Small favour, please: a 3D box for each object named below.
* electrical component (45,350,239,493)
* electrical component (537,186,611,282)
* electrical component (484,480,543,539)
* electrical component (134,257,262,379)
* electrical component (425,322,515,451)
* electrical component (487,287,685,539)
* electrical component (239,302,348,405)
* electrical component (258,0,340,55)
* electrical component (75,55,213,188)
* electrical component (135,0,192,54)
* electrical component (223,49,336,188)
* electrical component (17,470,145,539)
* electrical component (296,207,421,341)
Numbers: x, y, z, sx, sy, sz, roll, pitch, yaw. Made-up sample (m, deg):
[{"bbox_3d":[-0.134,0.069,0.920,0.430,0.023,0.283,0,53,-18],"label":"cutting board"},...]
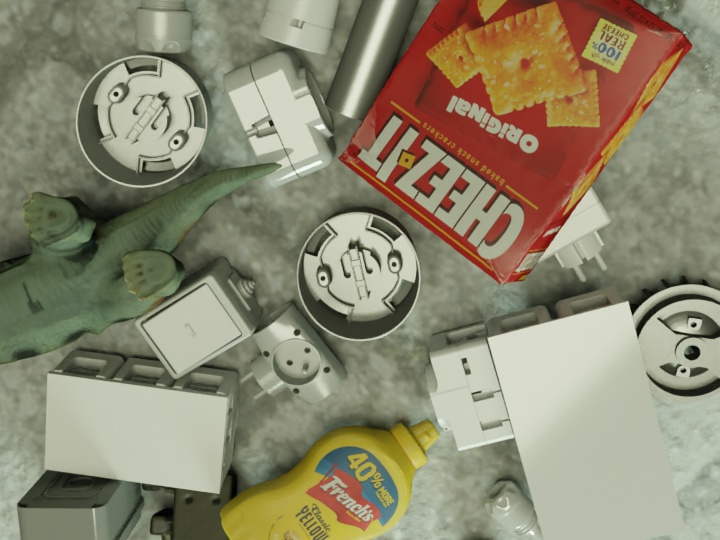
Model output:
[{"bbox_3d":[-0.183,0.126,0.914,0.150,0.061,0.089,7,107,2],"label":"electrical component"},{"bbox_3d":[0.167,-0.027,0.848,0.066,0.047,0.076,-30,101,13],"label":"electrical component"},{"bbox_3d":[0.137,0.211,0.928,0.035,0.035,0.061,-41,103,14],"label":"electrical component"},{"bbox_3d":[-0.127,0.037,0.884,0.096,0.061,0.061,-31,102,12],"label":"electrical component"},{"bbox_3d":[0.088,0.097,0.890,0.056,0.050,0.089,-15,104,9],"label":"electrical component"},{"bbox_3d":[0.173,0.117,0.835,0.105,0.060,0.186,-15,101,7],"label":"electrical component"},{"bbox_3d":[-0.065,0.080,0.900,0.079,0.044,0.077,-35,101,13],"label":"electrical component"},{"bbox_3d":[-0.044,-0.194,0.814,0.055,0.055,0.047,17,104,-1],"label":"electrical component"},{"bbox_3d":[-0.165,-0.118,0.840,0.099,0.064,0.099,1,106,4],"label":"electrical component"},{"bbox_3d":[-0.151,-0.199,0.826,0.043,0.043,0.062,5,105,3],"label":"electrical component"},{"bbox_3d":[-0.058,-0.120,0.836,0.059,0.053,0.095,-21,103,10],"label":"electrical component"},{"bbox_3d":[-0.235,0.205,0.915,0.078,0.113,0.057,-1,103,5],"label":"electrical component"},{"bbox_3d":[0.000,0.000,0.861,0.099,0.064,0.099,1,106,4],"label":"electrical component"}]
